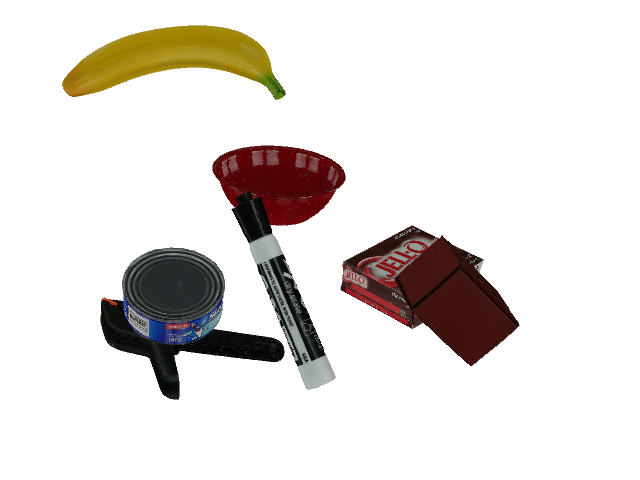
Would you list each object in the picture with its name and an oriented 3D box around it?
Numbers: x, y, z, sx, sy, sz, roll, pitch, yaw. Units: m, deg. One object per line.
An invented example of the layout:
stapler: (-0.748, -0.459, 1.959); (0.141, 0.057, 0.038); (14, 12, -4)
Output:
pudding box: (0.088, 0.033, 1.033); (0.090, 0.039, 0.113); (28, 35, 32)
bowl: (-0.052, -0.062, 1.297); (0.162, 0.055, 0.162); (5, 26, -2)
tuna can: (-0.124, 0.047, 0.904); (0.086, 0.034, 0.086); (4, 43, -4)
clamp: (-0.166, 0.107, 1.120); (0.210, 0.036, 0.164); (17, 19, 29)
banana: (-0.131, -0.162, 0.959); (0.197, 0.069, 0.037); (-1, -33, -4)
marker: (-0.023, 0.028, 0.627); (0.020, 0.121, 0.020); (-23, -2, -1)
foam brick: (0.105, 0.047, 0.818); (0.078, 0.051, 0.053); (43, 11, -27)
